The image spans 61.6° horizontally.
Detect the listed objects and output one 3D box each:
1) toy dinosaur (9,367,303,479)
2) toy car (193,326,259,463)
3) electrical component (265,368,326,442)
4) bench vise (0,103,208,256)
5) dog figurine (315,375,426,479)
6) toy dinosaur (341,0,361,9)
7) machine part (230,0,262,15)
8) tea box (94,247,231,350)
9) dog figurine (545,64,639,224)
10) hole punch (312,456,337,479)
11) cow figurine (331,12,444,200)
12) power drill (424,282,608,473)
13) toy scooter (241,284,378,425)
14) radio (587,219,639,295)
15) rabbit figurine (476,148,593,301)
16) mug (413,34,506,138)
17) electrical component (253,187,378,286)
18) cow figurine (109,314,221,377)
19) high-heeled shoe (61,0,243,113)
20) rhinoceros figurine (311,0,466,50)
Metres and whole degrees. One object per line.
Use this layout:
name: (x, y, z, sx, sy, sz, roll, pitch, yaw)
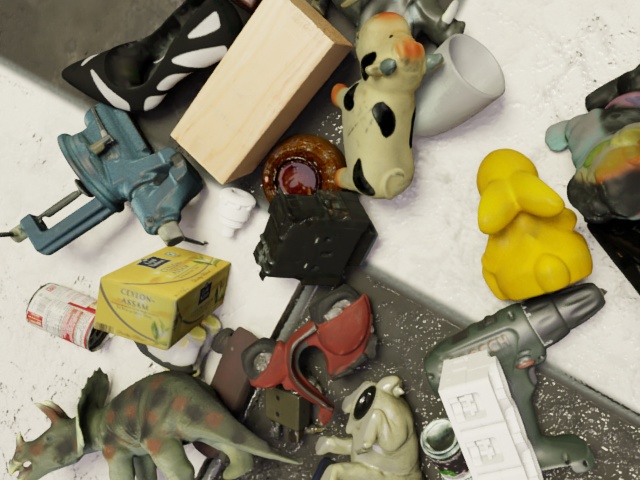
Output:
toy dinosaur: (-0.215, 0.241, 0.708, 0.405, 0.131, 0.192, -22, 85, 20)
toy car: (-0.126, 0.213, 0.748, 0.089, 0.053, 0.202, 28, 105, 25)
electrical component: (-0.034, 0.228, 0.740, 0.078, 0.045, 0.102, 3, 100, 39)
bench vise: (-0.278, -0.051, 0.684, 0.241, 0.129, 0.223, -34, 85, -2)
dog figurine: (0.112, 0.286, 0.703, 0.190, 0.121, 0.172, 31, 109, -10)
toy dinosaur: (0.085, -0.479, 0.544, 0.199, 0.105, 0.471, 0, 88, 18)
machine part: (-0.121, -0.315, 0.588, 0.179, 0.179, 0.056, 36, 102, 3)
tea box: (-0.189, 0.065, 0.672, 0.098, 0.169, 0.068, 15, 105, 6)
dog figurine: (0.317, -0.096, 0.518, 0.191, 0.219, 0.108, -39, 95, 16)
hole punch: (0.021, 0.372, 0.722, 0.142, 0.116, 0.092, 36, 97, 3)
cow figurine: (0.067, -0.137, 0.572, 0.085, 0.127, 0.194, -11, 114, -22)
power drill: (0.259, 0.178, 0.652, 0.232, 0.086, 0.207, -22, 100, 16)
toy scooter: (0.005, 0.151, 0.680, 0.184, 0.075, 0.135, -34, 88, -6)
radio: (0.354, 0.026, 0.527, 0.073, 0.229, 0.131, -39, 90, 14)
rabbit figurine: (0.218, -0.023, 0.599, 0.122, 0.162, 0.173, -20, 78, 24)
mug: (0.147, -0.164, 0.607, 0.107, 0.109, 0.081, -35, 66, 49)
electrical component: (-0.001, -0.002, 0.646, 0.134, 0.058, 0.114, 2, 134, -24)
cow figurine: (-0.232, 0.124, 0.748, 0.167, 0.068, 0.098, 26, 111, 7)
high-heeled shoe: (-0.209, -0.227, 0.629, 0.249, 0.145, 0.086, -1, 66, 3)
rhinoceros figurine: (0.073, -0.269, 0.612, 0.190, 0.073, 0.112, 36, 94, 5)
